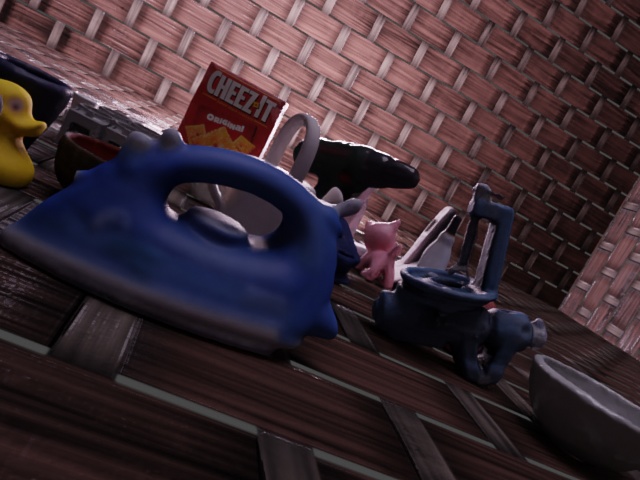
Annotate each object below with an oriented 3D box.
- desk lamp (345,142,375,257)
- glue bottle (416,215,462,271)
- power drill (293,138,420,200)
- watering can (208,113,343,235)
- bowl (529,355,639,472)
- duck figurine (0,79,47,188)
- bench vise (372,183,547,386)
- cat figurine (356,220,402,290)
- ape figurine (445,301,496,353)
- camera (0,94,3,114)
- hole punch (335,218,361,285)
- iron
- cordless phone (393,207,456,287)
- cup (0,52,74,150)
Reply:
[{"bbox_3d":[0.072,-0.085,1.189,0.117,0.213,0.204,33,9,32],"label":"desk lamp"},{"bbox_3d":[0.149,0.043,0.790,0.037,0.173,0.078,29,8,6],"label":"glue bottle"},{"bbox_3d":[0.031,-0.069,0.965,0.228,0.208,0.076,32,9,27],"label":"power drill"},{"bbox_3d":[-0.051,-0.065,0.715,0.100,0.194,0.174,34,10,37],"label":"watering can"},{"bbox_3d":[0.299,0.203,0.640,0.167,0.075,0.167,28,8,-4],"label":"bowl"},{"bbox_3d":[-0.302,-0.107,0.523,0.104,0.086,0.077,27,8,-6],"label":"duck figurine"},{"bbox_3d":[0.196,0.053,0.716,0.208,0.219,0.121,25,9,-24],"label":"bench vise"},{"bbox_3d":[0.114,0.014,1.053,0.067,0.118,0.127,25,9,-21],"label":"cat figurine"},{"bbox_3d":[0.219,0.123,0.810,0.076,0.092,0.077,23,9,-31],"label":"ape figurine"},{"bbox_3d":[-0.307,-0.098,0.394,0.137,0.101,0.142,21,10,-40],"label":"camera"},{"bbox_3d":[0.008,0.003,0.858,0.109,0.091,0.100,22,10,-36],"label":"hole punch"},{"bbox_3d":[-0.088,-0.012,0.449,0.259,0.141,0.118,24,9,-29],"label":"iron"},{"bbox_3d":[0.204,0.019,1.080,0.094,0.185,0.147,27,8,-8],"label":"cordless phone"},{"bbox_3d":[-0.340,-0.147,0.613,0.118,0.095,0.091,24,9,-28],"label":"cup"}]
